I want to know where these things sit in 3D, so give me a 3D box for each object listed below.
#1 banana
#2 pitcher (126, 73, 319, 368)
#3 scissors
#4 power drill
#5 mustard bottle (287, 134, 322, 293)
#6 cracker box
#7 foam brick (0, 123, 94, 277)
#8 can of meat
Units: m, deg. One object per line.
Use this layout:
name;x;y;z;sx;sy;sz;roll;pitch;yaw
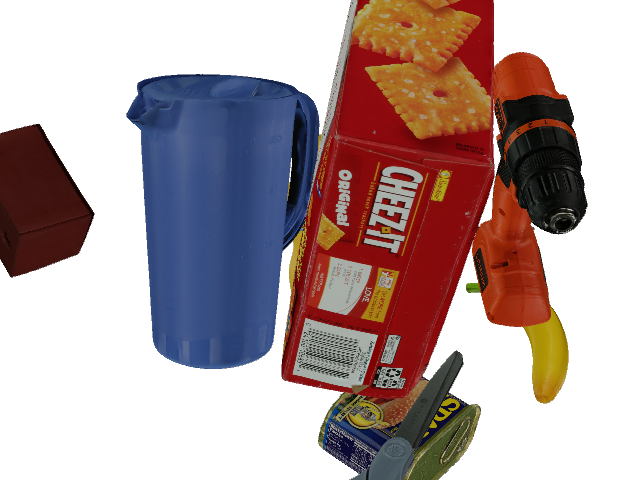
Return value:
banana;0.223;0.097;1.134;0.069;0.037;0.198;-28;36;1
pitcher;-0.082;-0.021;0.923;0.149;0.243;0.145;3;18;2
scissors;0.053;0.135;0.596;0.096;0.016;0.201;26;47;37
power drill;0.158;-0.023;0.814;0.057;0.188;0.184;1;43;0
mustard bottle;0.006;-0.025;1.194;0.096;0.192;0.058;-9;25;-7
cracker box;0.038;-0.055;0.529;0.072;0.213;0.164;11;-44;-1
foam brick;-0.191;-0.026;0.689;0.051;0.078;0.053;-22;-22;-35
can of meat;0.060;0.145;0.825;0.084;0.057;0.101;29;39;28
